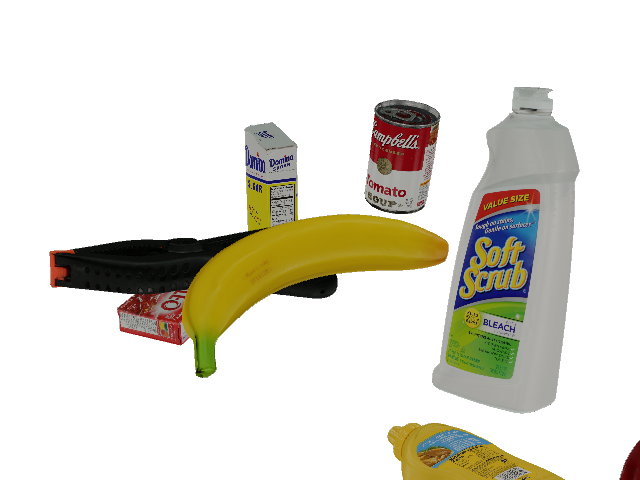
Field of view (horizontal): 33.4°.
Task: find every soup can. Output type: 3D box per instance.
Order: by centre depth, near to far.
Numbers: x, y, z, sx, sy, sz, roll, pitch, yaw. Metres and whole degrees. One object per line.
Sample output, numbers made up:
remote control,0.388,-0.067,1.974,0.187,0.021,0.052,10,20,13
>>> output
soup can,0.084,-0.087,1.114,0.068,0.102,0.068,5,29,-3

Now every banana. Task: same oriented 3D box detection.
banana,-0.011,0.019,0.642,0.197,0.070,0.037,-24,-17,-32

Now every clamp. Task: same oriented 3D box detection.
clamp,-0.097,0.020,0.815,0.209,0.036,0.165,-3,12,-22

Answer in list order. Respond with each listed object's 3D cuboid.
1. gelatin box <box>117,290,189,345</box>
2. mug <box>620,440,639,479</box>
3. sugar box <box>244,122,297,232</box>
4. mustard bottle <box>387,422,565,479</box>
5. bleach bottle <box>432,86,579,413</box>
gelatin box,-0.148,0.066,1.072,0.073,0.030,0.089,11,29,24
mug,0.152,0.118,0.351,0.117,0.081,0.093,5,38,8
sugar box,-0.060,-0.046,1.301,0.048,0.176,0.093,-11,26,-17
mustard bottle,0.134,0.218,1.006,0.096,0.058,0.192,-15,24,-37
bleach bottle,0.150,0.004,0.851,0.103,0.251,0.067,13,15,41
